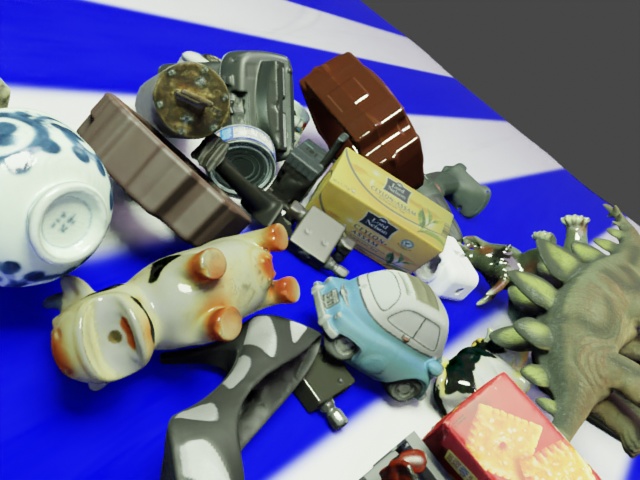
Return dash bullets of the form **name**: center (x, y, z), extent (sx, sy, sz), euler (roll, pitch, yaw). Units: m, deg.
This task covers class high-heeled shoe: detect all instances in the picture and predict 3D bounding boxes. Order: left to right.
- **high-heeled shoe**: center (-0.038, 0.134, 0.379), extent (0.145, 0.086, 0.249), euler (1, 26, -20)

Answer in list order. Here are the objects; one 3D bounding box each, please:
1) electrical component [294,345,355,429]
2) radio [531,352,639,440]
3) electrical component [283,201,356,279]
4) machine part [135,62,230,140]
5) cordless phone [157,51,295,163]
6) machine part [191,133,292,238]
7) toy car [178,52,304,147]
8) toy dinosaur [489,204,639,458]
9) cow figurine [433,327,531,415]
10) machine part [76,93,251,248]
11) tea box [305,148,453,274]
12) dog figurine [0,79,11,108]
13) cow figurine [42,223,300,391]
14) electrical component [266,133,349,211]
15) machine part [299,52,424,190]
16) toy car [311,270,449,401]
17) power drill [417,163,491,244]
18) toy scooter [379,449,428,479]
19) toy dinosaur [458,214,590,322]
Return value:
- **electrical component**: center (0.002, 0.130, 0.505), extent (0.063, 0.021, 0.094), euler (-11, 55, -51)
- **radio**: center (0.416, 0.193, 0.720), extent (0.229, 0.131, 0.073), euler (32, 30, -8)
- **electrical component**: center (-0.003, -0.002, 0.659), extent (0.102, 0.045, 0.078), euler (29, 60, -6)
- **machine part**: center (-0.157, -0.150, 0.597), extent (0.079, 0.079, 0.243), euler (18, 2, -27)
- **cordless phone**: center (-0.128, -0.172, 0.707), extent (0.184, 0.146, 0.089), euler (1, 11, 10)
- **machine part**: center (-0.083, -0.058, 0.599), extent (0.138, 0.039, 0.084), euler (48, 0, -38)
- **toy car**: center (-0.117, -0.191, 0.765), extent (0.202, 0.073, 0.056), euler (32, 28, -6)
- **toy dinosaur**: center (0.319, 0.077, 0.610), extent (0.199, 0.105, 0.471), euler (33, 42, 26)
- **cow figurine**: center (0.183, 0.152, 0.614), extent (0.098, 0.068, 0.167), euler (37, 30, 12)
- **machine part**: center (-0.145, -0.057, 0.512), extent (0.179, 0.056, 0.179), euler (42, -1, 1)
- **tea box**: center (0.075, -0.031, 0.704), extent (0.169, 0.098, 0.068), euler (31, 56, -6)
- **dog figurine**: center (-0.258, 0.001, 0.382), extent (0.172, 0.121, 0.190), euler (42, 53, -34)
- **cow figurine**: center (-0.113, 0.046, 0.406), extent (0.195, 0.127, 0.085), euler (-27, 101, -61)
- **electrical component**: center (-0.016, -0.098, 0.698), extent (0.048, 0.119, 0.075), euler (37, 34, 0)
- **machine part**: center (0.065, -0.157, 0.790), extent (0.201, 0.087, 0.201), euler (54, -5, 26)
- **toy car**: center (0.072, 0.081, 0.542), extent (0.161, 0.103, 0.109), euler (37, 21, -27)
- **power drill**: center (0.209, -0.072, 0.931), extent (0.207, 0.086, 0.232), euler (-11, 52, -41)
- **toy scooter**: center (0.025, 0.200, 0.345), extent (0.184, 0.075, 0.135), euler (13, 59, -15)
- **toy dinosaur**: center (0.392, 0.099, 0.836), extent (0.404, 0.131, 0.192), euler (35, 67, -24)
